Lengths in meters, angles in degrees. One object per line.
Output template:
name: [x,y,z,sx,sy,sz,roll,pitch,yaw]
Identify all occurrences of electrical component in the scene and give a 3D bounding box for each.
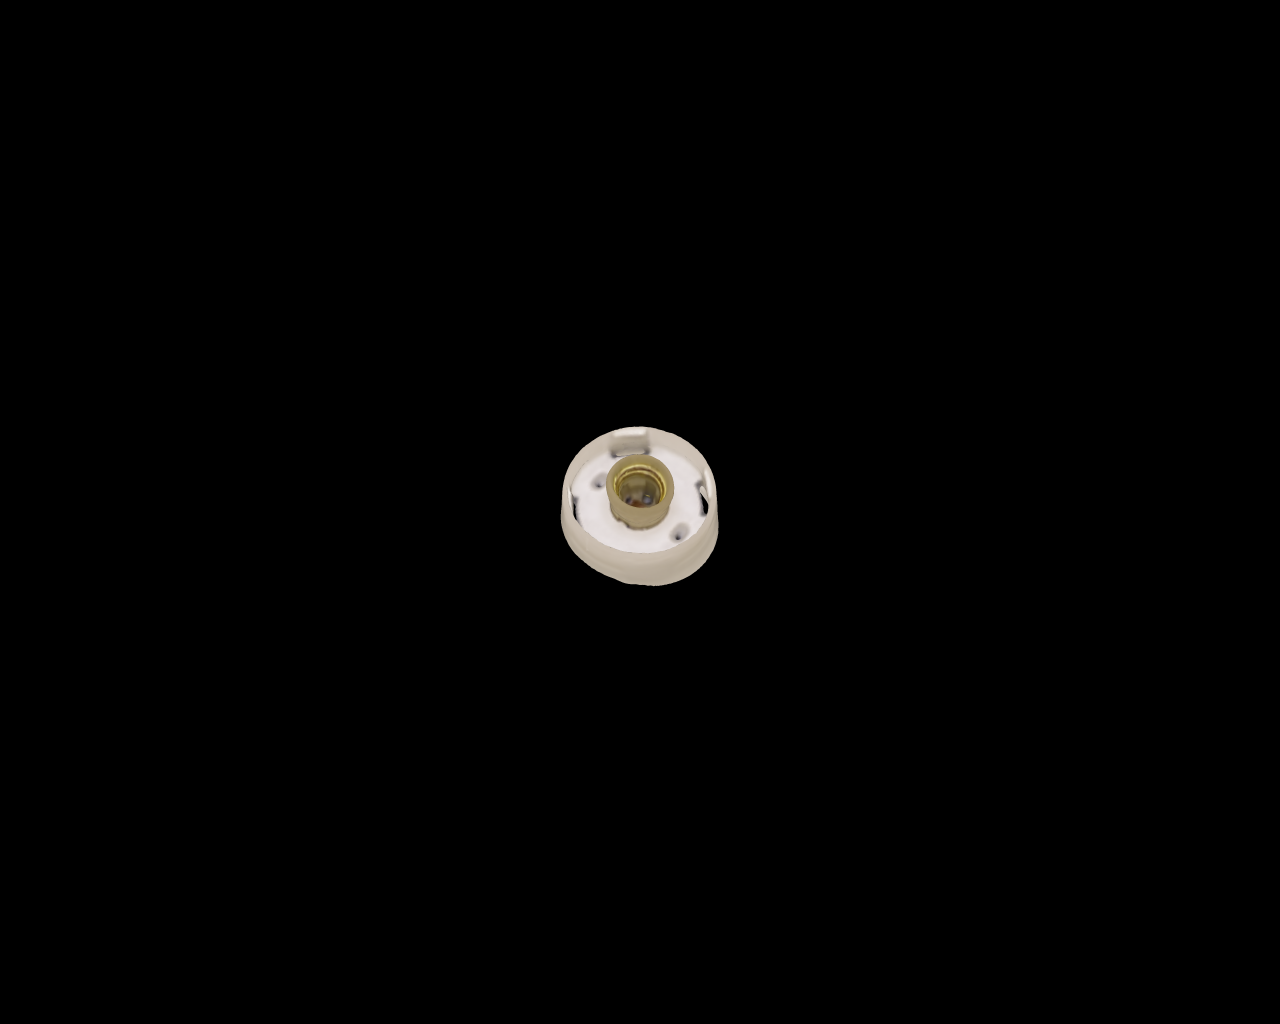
electrical component: [0.001,-0.003,0.650,0.099,0.099,0.064,0,-31,0]
